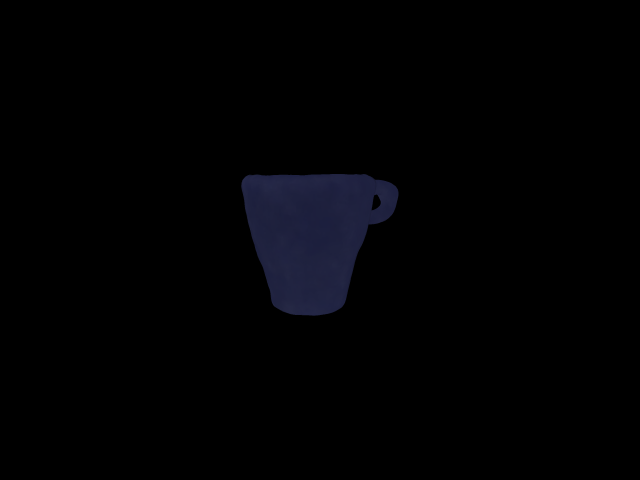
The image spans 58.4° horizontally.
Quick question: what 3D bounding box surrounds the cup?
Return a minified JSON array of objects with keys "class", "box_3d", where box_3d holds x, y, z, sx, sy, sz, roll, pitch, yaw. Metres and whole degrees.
[{"class":"cup","box_3d":[0.004,0.001,0.400,0.118,0.095,0.091,-4,7,-29]}]
